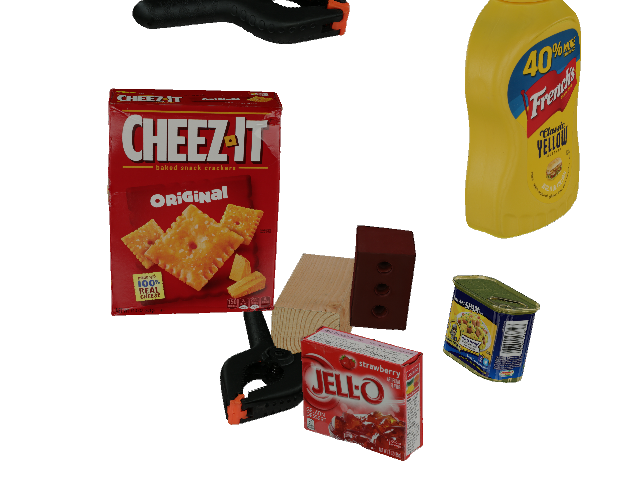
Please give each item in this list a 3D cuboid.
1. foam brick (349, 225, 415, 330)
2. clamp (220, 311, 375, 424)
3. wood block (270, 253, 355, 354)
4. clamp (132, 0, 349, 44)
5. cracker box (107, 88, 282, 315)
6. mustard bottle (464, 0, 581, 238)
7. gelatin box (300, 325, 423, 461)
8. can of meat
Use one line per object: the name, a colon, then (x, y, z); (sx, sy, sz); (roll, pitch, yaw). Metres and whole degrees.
foam brick: (0.055, 0.033, 0.960); (0.053, 0.078, 0.051); (4, 26, 0)
clamp: (-0.035, 0.134, 1.133); (0.165, 0.036, 0.209); (12, 26, 13)
wood block: (-0.003, 0.097, 1.477); (0.091, 0.090, 0.206); (6, 20, 8)
clamp: (-0.060, -0.211, 0.877); (0.171, 0.120, 0.039); (9, -27, -6)
cracker box: (-0.123, -0.035, 1.041); (0.164, 0.214, 0.072); (0, 21, -10)
mustard bottle: (0.137, -0.104, 0.719); (0.096, 0.192, 0.058); (-26, 33, -34)
gelatin box: (0.028, 0.107, 0.751); (0.089, 0.073, 0.030); (12, 23, 34)
can of meat: (0.177, 0.093, 1.123); (0.057, 0.084, 0.102); (-1, 18, -29)
